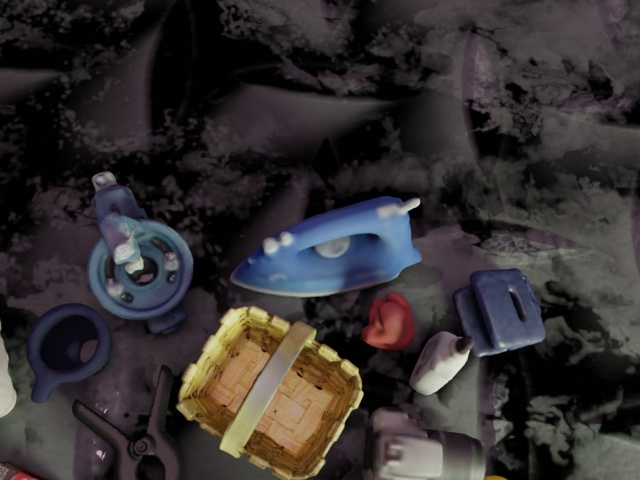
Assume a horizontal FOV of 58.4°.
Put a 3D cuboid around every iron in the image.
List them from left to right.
[{"bbox_3d":[0.007,0.003,0.738,0.258,0.141,0.118,-14,71,-10],"label":"iron"}]

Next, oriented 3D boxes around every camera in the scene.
[{"bbox_3d":[0.121,0.273,0.666,0.137,0.101,0.143,7,69,-2],"label":"camera"}]

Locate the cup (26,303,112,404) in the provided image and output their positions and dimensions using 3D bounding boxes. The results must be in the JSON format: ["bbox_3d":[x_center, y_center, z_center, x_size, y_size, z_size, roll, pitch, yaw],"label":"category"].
[{"bbox_3d":[-0.295,0.143,0.686,0.091,0.095,0.118,21,69,4],"label":"cup"}]

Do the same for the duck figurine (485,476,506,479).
[{"bbox_3d":[0.199,0.324,0.661,0.077,0.086,0.105,36,71,9],"label":"duck figurine"}]

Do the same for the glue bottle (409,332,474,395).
[{"bbox_3d":[0.150,0.139,0.680,0.037,0.173,0.078,29,70,7],"label":"glue bottle"}]

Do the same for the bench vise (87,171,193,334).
[{"bbox_3d":[-0.239,0.004,0.676,0.207,0.220,0.122,43,72,12],"label":"bench vise"}]

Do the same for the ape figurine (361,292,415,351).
[{"bbox_3d":[0.090,0.103,0.733,0.078,0.092,0.076,-33,75,-15],"label":"ape figurine"}]

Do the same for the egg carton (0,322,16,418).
[{"bbox_3d":[-0.428,0.153,0.685,0.107,0.069,0.150,-20,72,-11],"label":"egg carton"}]

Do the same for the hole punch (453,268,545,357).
[{"bbox_3d":[0.241,0.089,0.750,0.101,0.091,0.108,-12,71,-9],"label":"hole punch"}]
